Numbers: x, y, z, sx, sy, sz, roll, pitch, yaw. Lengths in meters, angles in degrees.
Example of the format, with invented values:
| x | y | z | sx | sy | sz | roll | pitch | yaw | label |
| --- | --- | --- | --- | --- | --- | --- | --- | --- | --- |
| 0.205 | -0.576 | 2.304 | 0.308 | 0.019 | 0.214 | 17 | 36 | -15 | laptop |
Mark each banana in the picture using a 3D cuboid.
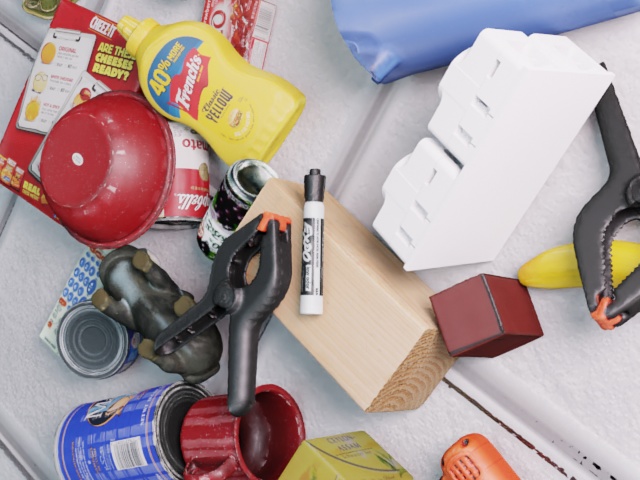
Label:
| x | y | z | sx | sy | sz | roll | pitch | yaw | label |
| --- | --- | --- | --- | --- | --- | --- | --- | --- | --- |
| 0.241 | 0.037 | 0.798 | 0.198 | 0.037 | 0.070 | 26 | 98 | 35 | banana |

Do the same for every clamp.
| x | y | z | sx | sy | sz | roll | pitch | yaw | label |
| --- | --- | --- | --- | --- | --- | --- | --- | --- | --- |
| -0.080 | 0.053 | 0.915 | 0.120 | 0.039 | 0.171 | 20 | 90 | 31 | clamp |
| 0.236 | -0.037 | 0.784 | 0.165 | 0.036 | 0.210 | 25 | 83 | 38 | clamp |

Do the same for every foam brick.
| x | y | z | sx | sy | sz | roll | pitch | yaw | label |
| --- | --- | --- | --- | --- | --- | --- | --- | --- | --- |
| 0.134 | 0.061 | 0.849 | 0.053 | 0.078 | 0.051 | -28 | 69 | 28 | foam brick |

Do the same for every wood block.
| x | y | z | sx | sy | sz | roll | pitch | yaw | label |
| --- | --- | --- | --- | --- | --- | --- | --- | --- | --- |
| 0.021 | 0.046 | 0.924 | 0.206 | 0.090 | 0.091 | 44 | 110 | 31 | wood block |

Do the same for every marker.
| x | y | z | sx | sy | sz | roll | pitch | yaw | label |
| --- | --- | --- | --- | --- | --- | --- | --- | --- | --- |
| -0.006 | 0.001 | 0.880 | 0.020 | 0.020 | 0.121 | -3 | 83 | 36 | marker |

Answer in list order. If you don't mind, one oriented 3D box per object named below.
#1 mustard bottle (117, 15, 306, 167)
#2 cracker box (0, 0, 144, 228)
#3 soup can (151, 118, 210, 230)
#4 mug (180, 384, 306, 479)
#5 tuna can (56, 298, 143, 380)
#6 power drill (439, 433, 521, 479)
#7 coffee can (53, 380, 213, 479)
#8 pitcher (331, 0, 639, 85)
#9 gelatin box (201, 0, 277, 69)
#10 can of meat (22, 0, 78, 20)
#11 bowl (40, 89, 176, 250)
| x | y | z | sx | sy | sz | roll | pitch | yaw | label |
| --- | --- | --- | --- | --- | --- | --- | --- | --- | --- |
| -0.113 | -0.151 | 1.014 | 0.191 | 0.058 | 0.096 | 37 | 115 | 5 | mustard bottle |
| -0.246 | -0.127 | 1.139 | 0.164 | 0.072 | 0.214 | 30 | 98 | 33 | cracker box |
| -0.144 | -0.065 | 1.068 | 0.069 | 0.068 | 0.102 | -7 | 81 | 35 | soup can |
| -0.079 | 0.187 | 0.971 | 0.082 | 0.117 | 0.093 | -12 | 111 | 39 | mug |
| -0.232 | 0.103 | 1.116 | 0.086 | 0.033 | 0.086 | 1 | 95 | 15 | tuna can |
| 0.120 | 0.276 | 0.849 | 0.188 | 0.057 | 0.184 | -46 | 66 | 20 | power drill |
| -0.175 | 0.199 | 1.042 | 0.141 | 0.102 | 0.103 | -17 | 75 | 33 | coffee can |
| 0.140 | -0.220 | 0.850 | 0.243 | 0.144 | 0.149 | -8 | 99 | 31 | pitcher |
| -0.088 | -0.197 | 1.063 | 0.073 | 0.030 | 0.089 | 15 | 94 | 36 | gelatin box |
| -0.303 | -0.317 | 1.215 | 0.102 | 0.057 | 0.084 | -34 | 64 | 28 | can of meat |
| -0.220 | -0.073 | 1.040 | 0.162 | 0.055 | 0.162 | -4 | 82 | 29 | bowl |
